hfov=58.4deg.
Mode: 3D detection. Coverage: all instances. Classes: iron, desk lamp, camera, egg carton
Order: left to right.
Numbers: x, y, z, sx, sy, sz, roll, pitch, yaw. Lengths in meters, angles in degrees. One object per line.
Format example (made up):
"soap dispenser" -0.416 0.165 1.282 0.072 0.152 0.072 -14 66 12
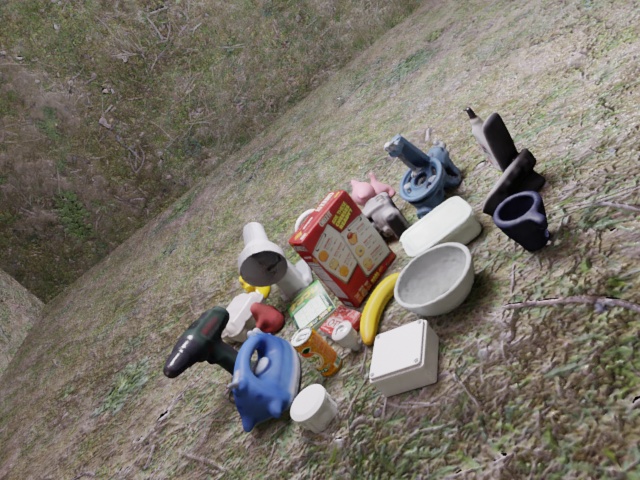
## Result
"egg carton" -0.210 0.207 1.540 0.107 0.069 0.150 -13 36 47
"iron" -0.126 0.268 1.216 0.118 0.142 0.258 -31 25 21
"desk lamp" -0.123 0.060 1.483 0.118 0.214 0.203 -36 24 11
"camera" 0.135 -0.045 1.421 0.137 0.101 0.143 -37 24 9

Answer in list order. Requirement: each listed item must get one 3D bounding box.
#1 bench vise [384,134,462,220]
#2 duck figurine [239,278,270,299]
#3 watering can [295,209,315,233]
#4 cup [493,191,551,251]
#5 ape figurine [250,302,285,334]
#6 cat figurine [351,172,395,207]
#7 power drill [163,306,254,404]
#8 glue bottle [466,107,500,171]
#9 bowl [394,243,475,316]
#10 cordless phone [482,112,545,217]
"bench vise" 0.231 -0.177 1.356 0.121 0.220 0.207 -25 28 31
"duck figurine" -0.195 0.127 1.637 0.077 0.086 0.104 -37 24 8
"watering can" 0.011 0.007 1.400 0.101 0.194 0.172 -50 25 -19
"cup" 0.379 -0.023 1.023 0.092 0.095 0.117 -42 24 -3
"ape figurine" -0.139 0.189 1.435 0.076 0.092 0.078 -4 43 54
"cat figurine" 0.133 -0.130 1.552 0.067 0.118 0.128 -17 33 43
"power drill" -0.234 0.269 1.293 0.075 0.209 0.229 -27 27 29
"glue bottle" 0.375 -0.232 1.294 0.037 0.173 0.078 -40 24 3
"bowl" 0.228 0.087 1.083 0.167 0.075 0.167 -33 25 18
"cordless phone" 0.359 -0.152 1.162 0.148 0.185 0.093 -51 26 -22
